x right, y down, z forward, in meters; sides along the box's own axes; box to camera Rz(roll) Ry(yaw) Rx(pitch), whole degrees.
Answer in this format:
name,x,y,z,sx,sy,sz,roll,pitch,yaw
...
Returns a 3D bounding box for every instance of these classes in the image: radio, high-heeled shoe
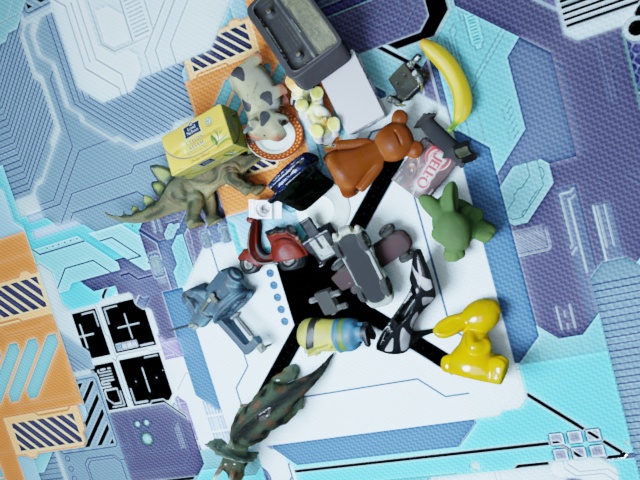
name,x,y,z,sx,sy,sz,roll,pitch,yaw
radio,-0.047,-0.430,1.112,0.131,0.073,0.230,-36,68,13
high-heeled shoe,0.175,0.138,1.165,0.145,0.086,0.248,-13,114,1

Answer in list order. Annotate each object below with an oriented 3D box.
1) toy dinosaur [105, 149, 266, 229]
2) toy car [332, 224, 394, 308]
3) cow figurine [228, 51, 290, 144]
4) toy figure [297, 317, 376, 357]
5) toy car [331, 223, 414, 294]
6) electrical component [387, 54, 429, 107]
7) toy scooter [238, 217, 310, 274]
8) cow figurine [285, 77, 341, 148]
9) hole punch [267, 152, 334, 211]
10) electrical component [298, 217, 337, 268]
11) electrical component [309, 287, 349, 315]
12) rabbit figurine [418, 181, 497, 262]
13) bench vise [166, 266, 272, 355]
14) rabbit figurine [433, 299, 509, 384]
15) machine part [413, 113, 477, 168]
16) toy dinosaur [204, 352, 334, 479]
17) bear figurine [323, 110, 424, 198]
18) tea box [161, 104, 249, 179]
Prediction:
name,x,y,z,sx,sy,sz,roll,pitch,yaw
toy dinosaur,-0.297,-0.126,1.266,0.471,0.105,0.198,-30,82,8
toy car,0.094,0.056,1.148,0.074,0.056,0.201,-20,108,24
cow figurine,-0.133,-0.295,1.164,0.127,0.085,0.195,-32,77,-2
toy figure,0.034,0.216,1.239,0.180,0.082,0.089,-13,78,26
toy car,0.115,0.043,1.196,0.202,0.053,0.089,-36,106,22
electrical component,0.179,-0.320,1.103,0.102,0.045,0.078,-32,86,43
toy scooter,-0.115,0.006,1.251,0.184,0.075,0.135,-7,98,23
cow figurine,-0.016,-0.283,1.165,0.068,0.098,0.167,-28,80,0
hole punch,-0.049,-0.138,1.179,0.142,0.115,0.092,-36,60,20
electrical component,-0.002,-0.004,1.211,0.075,0.048,0.119,-33,105,20
electrical component,0.019,0.145,1.253,0.094,0.021,0.063,-20,101,34
rabbit figurine,0.273,-0.036,1.071,0.121,0.170,0.159,-26,92,19
bench vise,-0.224,0.188,1.292,0.223,0.129,0.241,-46,78,18
rabbit figurine,0.328,0.206,1.145,0.163,0.122,0.173,12,89,24
machine part,0.258,-0.205,1.103,0.139,0.084,0.039,47,139,14
toy dinosaur,-0.131,0.414,1.266,0.131,0.192,0.404,40,110,5
bear figurine,0.111,-0.182,1.139,0.196,0.132,0.120,-31,91,2
tea box,-0.249,-0.208,1.160,0.170,0.068,0.098,-24,79,23
